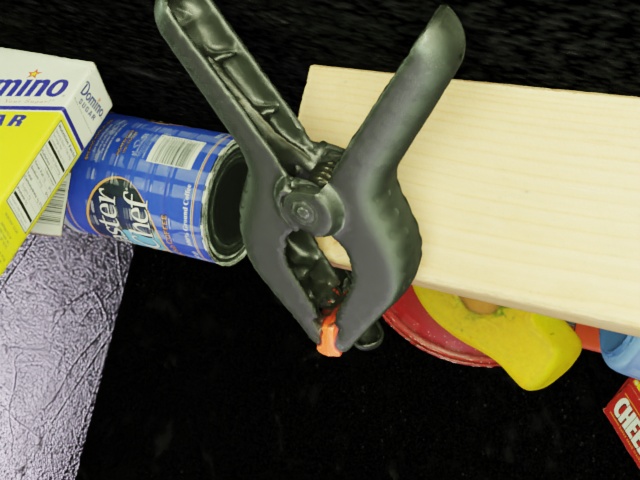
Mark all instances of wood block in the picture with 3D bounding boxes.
[{"bbox_3d":[0.092,-0.014,0.473,0.206,0.091,0.090,12,177,34],"label":"wood block"}]

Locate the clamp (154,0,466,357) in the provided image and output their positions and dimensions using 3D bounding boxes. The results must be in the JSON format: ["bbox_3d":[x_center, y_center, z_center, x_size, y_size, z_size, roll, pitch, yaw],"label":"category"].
[{"bbox_3d":[0.009,-0.024,0.414,0.120,0.039,0.171,10,134,35],"label":"clamp"}]

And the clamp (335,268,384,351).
[{"bbox_3d":[-0.006,0.001,0.863,0.036,0.164,0.210,-21,-172,-10],"label":"clamp"}]

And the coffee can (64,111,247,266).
[{"bbox_3d":[-0.125,-0.043,0.847,0.140,0.103,0.102,12,177,23],"label":"coffee can"}]

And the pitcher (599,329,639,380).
[{"bbox_3d":[0.319,0.077,0.712,0.243,0.145,0.149,17,180,-1],"label":"pitcher"}]

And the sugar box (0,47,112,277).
[{"bbox_3d":[-0.206,-0.040,0.637,0.093,0.176,0.048,11,147,19],"label":"sugar box"}]

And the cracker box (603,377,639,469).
[{"bbox_3d":[0.341,0.159,0.785,0.213,0.072,0.164,-5,-130,-27],"label":"cracker box"}]

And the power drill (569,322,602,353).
[{"bbox_3d":[0.281,0.062,0.982,0.185,0.057,0.187,15,-169,40],"label":"power drill"}]

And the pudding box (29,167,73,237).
[{"bbox_3d":[-0.212,-0.063,0.777,0.039,0.113,0.090,11,180,-36],"label":"pudding box"}]

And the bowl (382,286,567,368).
[{"bbox_3d":[0.119,0.018,0.817,0.162,0.162,0.055,14,135,2],"label":"bowl"}]
